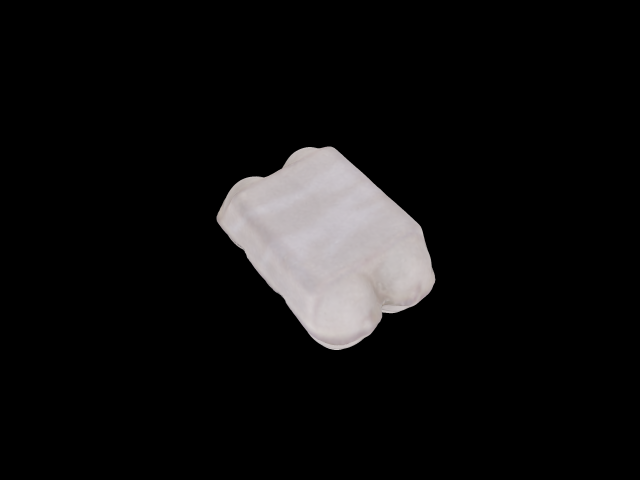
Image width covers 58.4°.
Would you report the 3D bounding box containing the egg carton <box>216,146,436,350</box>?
[{"bbox_3d":[0.004,0.001,0.400,0.107,0.069,0.150,-31,58,-22],"label":"egg carton"}]
